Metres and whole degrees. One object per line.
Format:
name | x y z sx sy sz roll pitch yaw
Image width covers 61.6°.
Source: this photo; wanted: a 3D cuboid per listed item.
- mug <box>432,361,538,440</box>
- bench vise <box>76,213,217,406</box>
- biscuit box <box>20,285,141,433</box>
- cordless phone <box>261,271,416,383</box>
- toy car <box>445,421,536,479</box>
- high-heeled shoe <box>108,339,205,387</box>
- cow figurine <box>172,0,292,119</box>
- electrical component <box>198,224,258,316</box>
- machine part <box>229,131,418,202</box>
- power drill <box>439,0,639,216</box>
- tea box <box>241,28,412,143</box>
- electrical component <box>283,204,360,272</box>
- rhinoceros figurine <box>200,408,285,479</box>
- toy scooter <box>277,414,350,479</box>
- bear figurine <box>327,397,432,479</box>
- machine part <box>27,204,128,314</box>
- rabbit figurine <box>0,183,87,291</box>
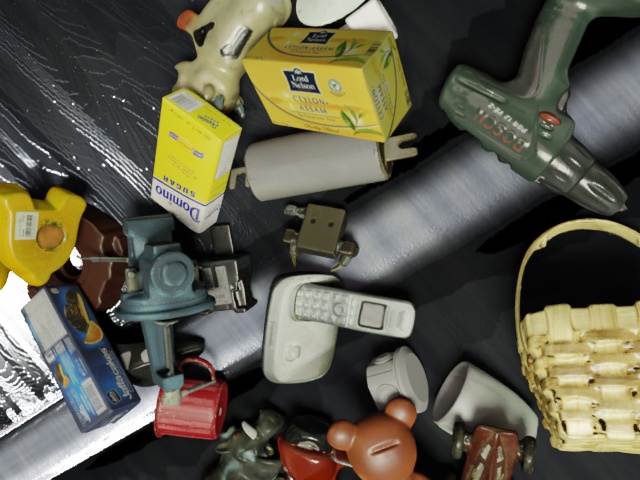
mug | 0.195 0.214 0.643 0.107 0.081 0.109 29 128 5
bench vise | -0.209 0.088 0.692 0.224 0.129 0.240 1 98 51
biscuit box | -0.328 0.158 0.735 0.059 0.062 0.203 -39 75 15
cordless phone | 0.023 0.119 0.682 0.184 0.089 0.146 10 101 12
toy car | 0.190 0.270 0.616 0.089 0.053 0.201 10 139 16
high-heeled shoe | -0.296 0.149 0.813 0.249 0.086 0.145 -18 60 2
cow figurine | -0.113 -0.240 0.672 0.195 0.085 0.127 -44 77 18
electrical component | -0.133 0.040 0.738 0.075 0.048 0.119 -3 99 18
machine part | -0.002 -0.097 0.657 0.243 0.079 0.079 -8 96 20
power drill | 0.261 -0.162 0.567 0.232 0.086 0.207 31 114 14
tea box | 0.007 -0.175 0.599 0.170 0.098 0.068 18 61 37
electrical component | 0.000 -0.003 0.690 0.102 0.045 0.078 5 69 15
rhinoceros figurine | -0.107 0.320 0.764 0.112 0.073 0.190 43 111 19
toy scooter | 0.026 0.315 0.710 0.184 0.075 0.135 13 99 6
bear figurine | 0.083 0.289 0.630 0.120 0.132 0.196 -22 78 -11
machine part | -0.370 0.031 0.810 0.180 0.056 0.179 3 99 16
rabbit figurine | -0.420 -0.010 0.748 0.173 0.122 0.162 16 110 28
